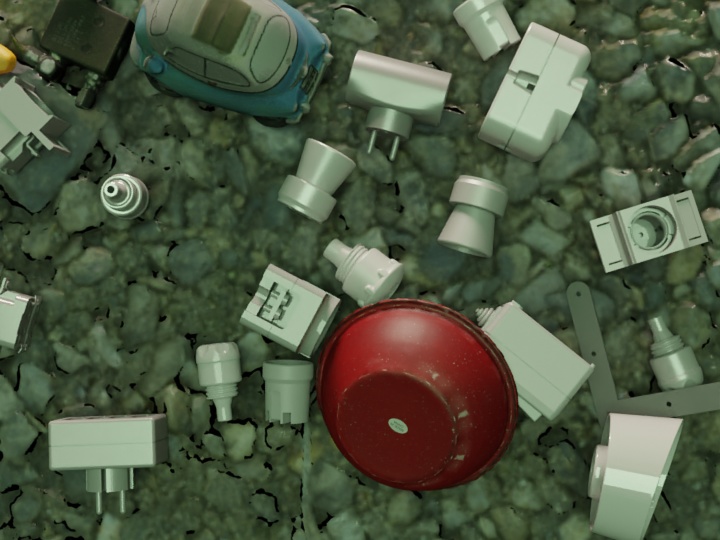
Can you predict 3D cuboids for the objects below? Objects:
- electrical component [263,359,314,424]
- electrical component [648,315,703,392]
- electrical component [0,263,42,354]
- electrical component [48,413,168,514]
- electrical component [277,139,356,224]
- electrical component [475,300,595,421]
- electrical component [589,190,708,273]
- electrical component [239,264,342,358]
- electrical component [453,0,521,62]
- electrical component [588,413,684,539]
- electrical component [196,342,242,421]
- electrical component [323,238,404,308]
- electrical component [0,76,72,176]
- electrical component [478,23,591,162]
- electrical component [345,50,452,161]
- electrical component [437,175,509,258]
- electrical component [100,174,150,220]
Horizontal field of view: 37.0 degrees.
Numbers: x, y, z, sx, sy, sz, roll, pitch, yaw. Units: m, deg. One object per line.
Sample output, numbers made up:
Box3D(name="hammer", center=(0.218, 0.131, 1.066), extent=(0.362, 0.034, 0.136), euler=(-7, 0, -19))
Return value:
Box3D(name="electrical component", center=(-0.057, 0.095, 0.848), extent=(0.040, 0.040, 0.046), euler=(1, 91, 3))
Box3D(name="electrical component", center=(0.242, 0.065, 0.839), extent=(0.035, 0.035, 0.061), euler=(-22, 83, 1))
Box3D(name="electrical component", center=(-0.293, 0.035, 0.861), extent=(0.064, 0.042, 0.081), euler=(16, 88, 0))
Box3D(name="electrical component", center=(-0.197, 0.154, 0.846), extent=(0.083, 0.047, 0.075), euler=(-2, 86, 2))
Box3D(name="electrical component", center=(-0.035, -0.070, 0.854), extent=(0.045, 0.045, 0.055), euler=(28, 89, 4))
Box3D(name="electrical component", center=(0.122, 0.068, 0.830), extent=(0.096, 0.061, 0.061), euler=(39, 89, 4))
Box3D(name="electrical component", center=(0.220, -0.029, 0.831), extent=(0.081, 0.064, 0.042), euler=(-17, 87, 2))
Box3D(name="electrical component", center=(-0.051, 0.032, 0.826), extent=(0.056, 0.089, 0.050), euler=(28, 88, 4))
Box3D(name="electrical component", center=(0.103, -0.195, 0.859), extent=(0.040, 0.040, 0.046), euler=(-30, 91, 0))
Box3D(name="electrical component", center=(0.206, 0.155, 0.805), extent=(0.064, 0.099, 0.099), euler=(10, 87, 10))
Box3D(name="electrical component", center=(-0.110, 0.089, 0.853), extent=(0.035, 0.035, 0.061), euler=(-7, 89, 2))
Box3D(name="electrical component", center=(0.000, 0.000, 0.849), extent=(0.062, 0.048, 0.048), euler=(38, 89, 11))
Box3D(name="electrical component", center=(-0.278, -0.115, 0.869), extent=(0.064, 0.042, 0.081), euler=(-45, 85, 3))
Box3D(name="electrical component", center=(0.140, -0.137, 0.846), extent=(0.059, 0.053, 0.095), euler=(25, 88, 4))
Box3D(name="electrical component", center=(0.026, -0.127, 0.855), extent=(0.077, 0.043, 0.079), euler=(15, 88, 3))
Box3D(name="electrical component", center=(0.090, -0.042, 0.847), extent=(0.045, 0.045, 0.055), euler=(16, 87, 3))
Box3D(name="electrical component", center=(-0.189, -0.059, 0.851), extent=(0.035, 0.061, 0.035), euler=(0, 87, 2))
